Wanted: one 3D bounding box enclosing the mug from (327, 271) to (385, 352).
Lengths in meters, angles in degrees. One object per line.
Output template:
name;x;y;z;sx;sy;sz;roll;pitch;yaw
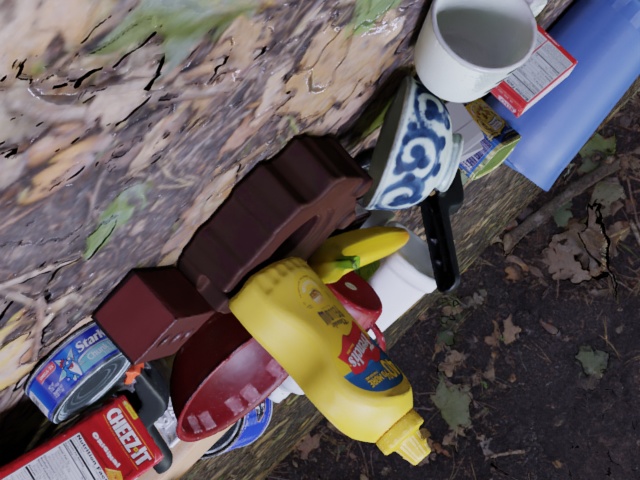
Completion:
mug;0.018;0.085;1.085;0.082;0.117;0.093;-54;158;21

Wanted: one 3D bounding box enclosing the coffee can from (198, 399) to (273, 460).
coffee can;-0.118;0.193;1.221;0.103;0.103;0.140;-45;169;3

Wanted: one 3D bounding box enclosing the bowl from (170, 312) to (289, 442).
bowl;-0.081;0.108;0.965;0.162;0.055;0.162;-38;159;-18

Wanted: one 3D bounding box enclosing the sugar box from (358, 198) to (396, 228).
sugar box;0.006;0.028;1.220;0.093;0.048;0.176;-27;157;-53

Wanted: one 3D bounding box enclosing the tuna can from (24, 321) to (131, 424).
tuna can;-0.183;0.101;0.821;0.086;0.034;0.086;-43;170;-10

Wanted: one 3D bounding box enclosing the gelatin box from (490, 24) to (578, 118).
gelatin box;0.211;-0.180;1.111;0.089;0.073;0.030;-40;168;-22

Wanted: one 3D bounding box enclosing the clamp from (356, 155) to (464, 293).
clamp;0.104;-0.060;1.115;0.036;0.164;0.209;-29;-158;30

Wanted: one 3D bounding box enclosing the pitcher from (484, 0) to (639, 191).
pitcher;0.300;-0.187;1.282;0.243;0.145;0.149;-50;-156;13

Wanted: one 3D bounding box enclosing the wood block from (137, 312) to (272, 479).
wood block;-0.130;0.160;1.093;0.206;0.090;0.090;-45;169;8

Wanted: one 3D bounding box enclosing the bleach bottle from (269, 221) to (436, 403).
bleach bottle;0.023;0.096;1.184;0.251;0.068;0.102;-48;-160;22

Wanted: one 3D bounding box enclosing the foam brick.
foam brick;-0.126;0.057;0.814;0.053;0.051;0.078;-47;169;12

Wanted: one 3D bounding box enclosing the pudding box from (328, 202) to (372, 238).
pudding box;-0.007;0.001;1.079;0.090;0.039;0.113;-50;168;27

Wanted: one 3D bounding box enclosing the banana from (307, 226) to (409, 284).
banana;0.031;0.015;1.025;0.197;0.070;0.037;-28;119;-70

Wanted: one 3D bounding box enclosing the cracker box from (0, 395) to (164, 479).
cracker box;-0.249;0.213;0.825;0.164;0.072;0.213;-33;178;33

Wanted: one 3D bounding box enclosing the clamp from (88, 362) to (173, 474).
clamp;-0.186;0.154;0.930;0.120;0.039;0.172;-3;136;-13

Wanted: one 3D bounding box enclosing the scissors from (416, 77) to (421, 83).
scissors;0.097;-0.152;0.948;0.096;0.016;0.202;-43;169;-7

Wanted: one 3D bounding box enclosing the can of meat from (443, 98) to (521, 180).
can of meat;0.161;-0.115;1.143;0.058;0.084;0.101;-52;168;29

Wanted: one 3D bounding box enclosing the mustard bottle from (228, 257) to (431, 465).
mustard bottle;0.017;0.101;0.848;0.058;0.192;0.096;-47;166;23
